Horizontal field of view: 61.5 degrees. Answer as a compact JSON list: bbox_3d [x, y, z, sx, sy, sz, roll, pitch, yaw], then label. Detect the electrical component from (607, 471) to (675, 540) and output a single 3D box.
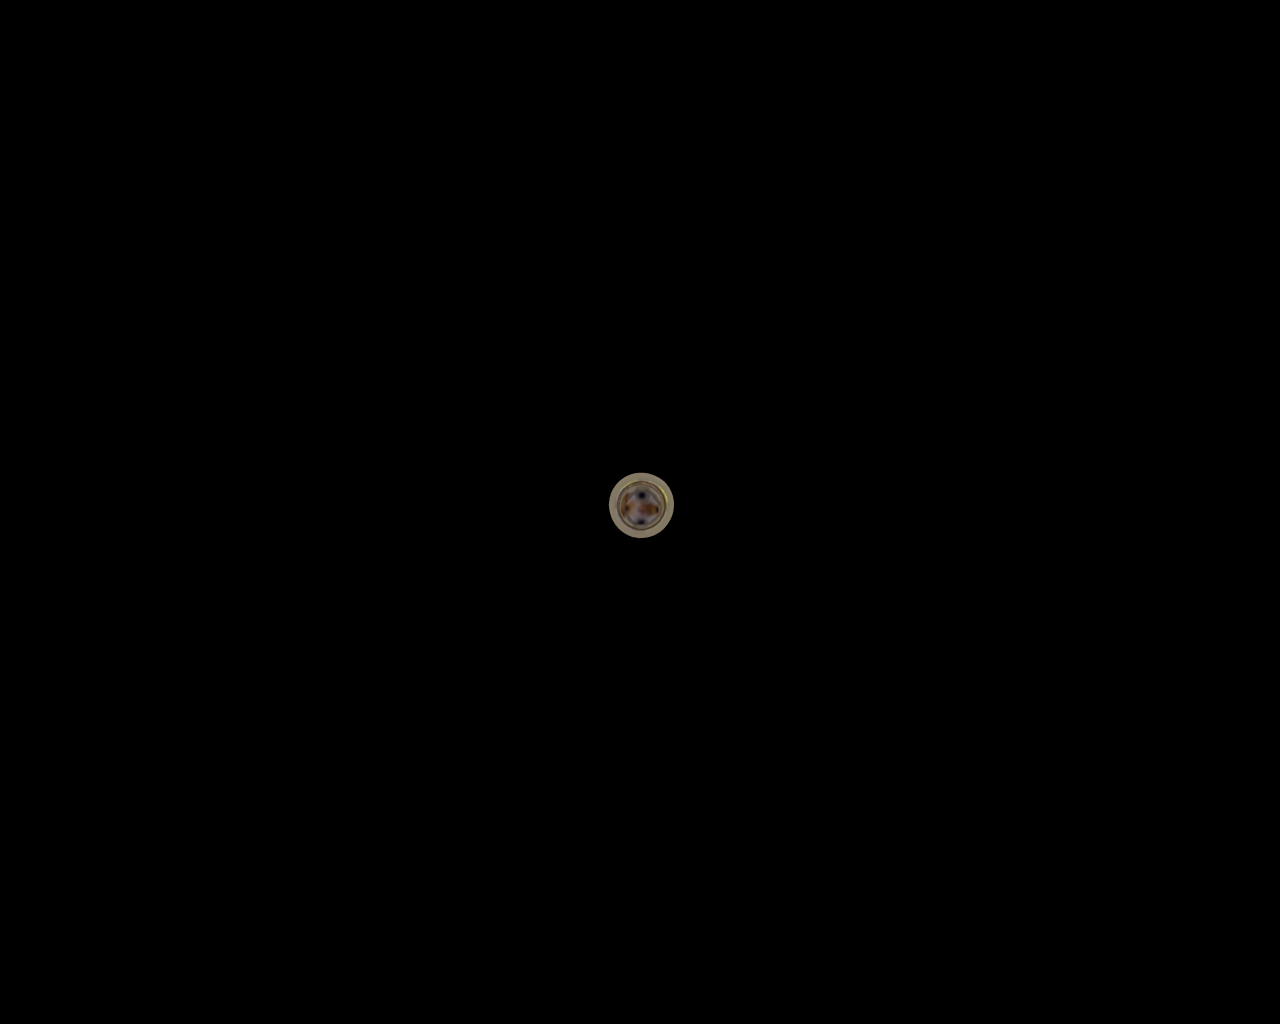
[{"bbox_3d":[0.001,-0.003,0.650,0.040,0.040,0.046,0,-4,0],"label":"electrical component"}]
